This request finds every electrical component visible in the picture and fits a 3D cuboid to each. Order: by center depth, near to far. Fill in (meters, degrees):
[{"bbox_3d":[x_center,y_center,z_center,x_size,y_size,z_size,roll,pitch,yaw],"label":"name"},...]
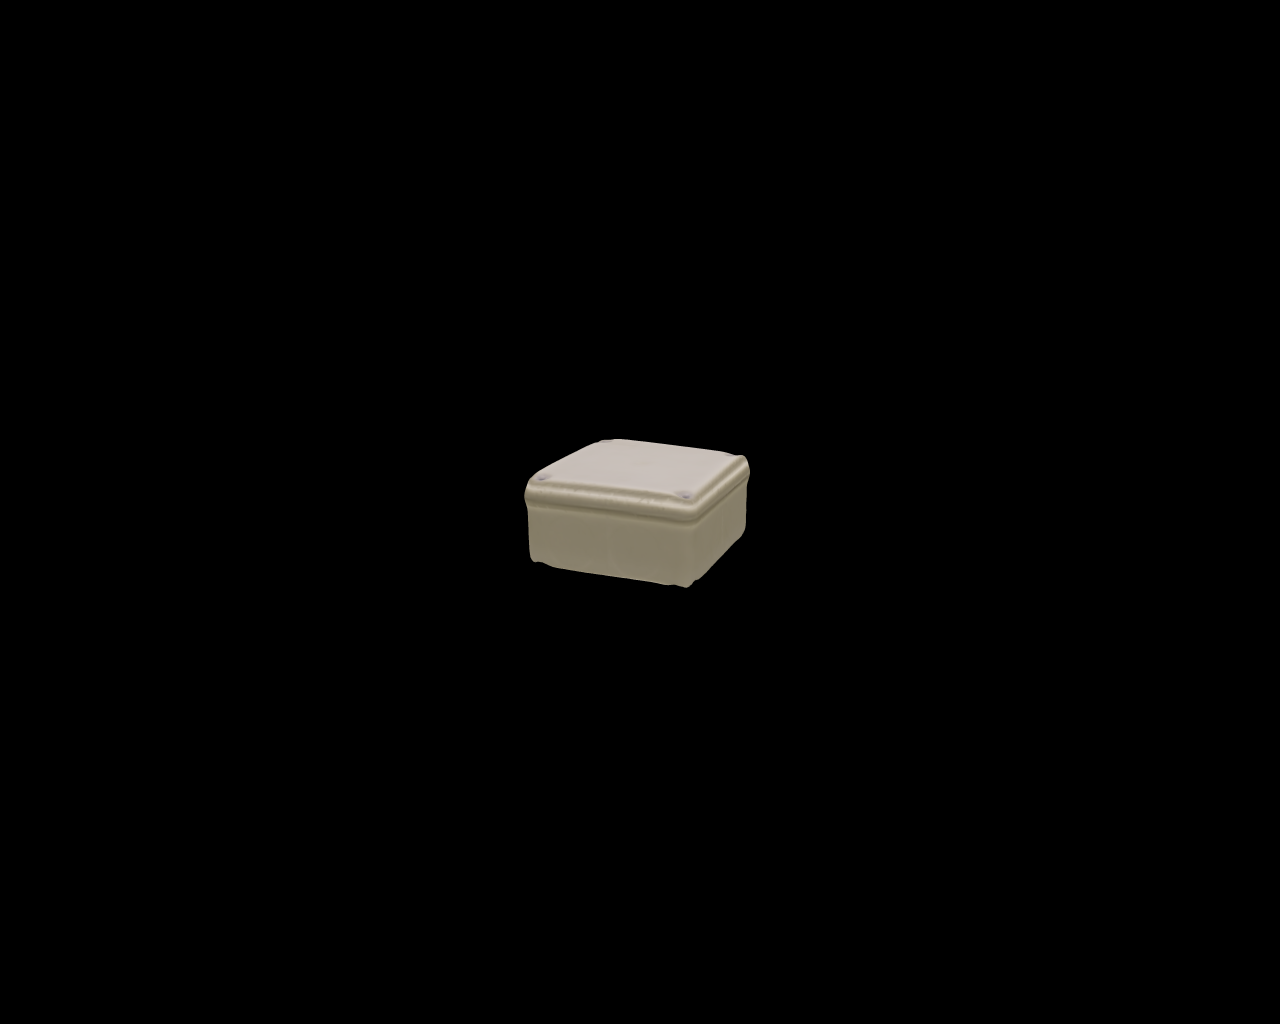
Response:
[{"bbox_3d":[0.001,-0.003,0.650,0.109,0.056,0.109,8,20,22],"label":"electrical component"}]
